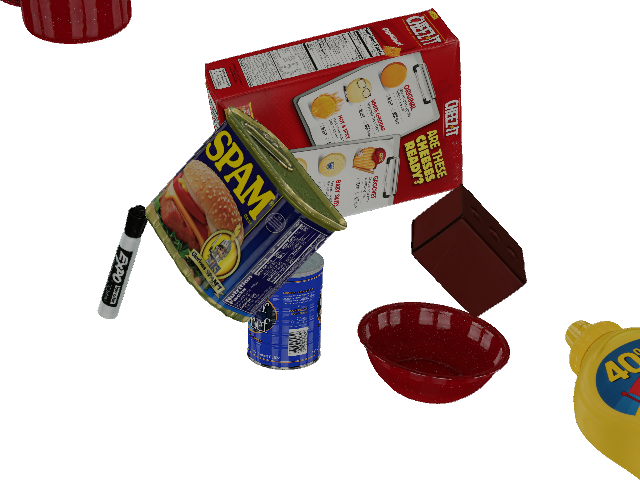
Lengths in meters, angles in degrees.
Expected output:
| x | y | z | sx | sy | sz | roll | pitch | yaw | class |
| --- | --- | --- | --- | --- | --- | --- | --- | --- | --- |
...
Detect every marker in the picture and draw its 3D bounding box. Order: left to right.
| x | y | z | sx | sy | sz | roll | pitch | yaw | class |
| --- | --- | --- | --- | --- | --- | --- | --- | --- | --- |
| -0.178 | 0.020 | 0.964 | 0.020 | 0.121 | 0.020 | 17 | 30 | -10 | marker |

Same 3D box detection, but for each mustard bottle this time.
| x | y | z | sx | sy | sz | roll | pitch | yaw | class |
| --- | --- | --- | --- | --- | --- | --- | --- | --- | --- |
| 0.202 | 0.100 | 0.610 | 0.096 | 0.058 | 0.192 | -17 | 32 | -17 | mustard bottle |

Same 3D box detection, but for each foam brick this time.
| x | y | z | sx | sy | sz | roll | pitch | yaw | class |
| --- | --- | --- | --- | --- | --- | --- | --- | --- | --- |
| 0.112 | 0.009 | 0.810 | 0.051 | 0.078 | 0.053 | -37 | 20 | 23 | foam brick |

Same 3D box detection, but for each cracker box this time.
| x | y | z | sx | sy | sz | roll | pitch | yaw | class |
| --- | --- | --- | --- | --- | --- | --- | --- | --- | --- |
| 0.015 | -0.102 | 0.953 | 0.213 | 0.164 | 0.072 | -15 | 43 | -7 | cracker box |

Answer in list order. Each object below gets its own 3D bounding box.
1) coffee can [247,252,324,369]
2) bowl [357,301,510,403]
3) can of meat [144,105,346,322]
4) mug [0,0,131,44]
| x | y | z | sx | sy | sz | roll | pitch | yaw | class |
| --- | --- | --- | --- | --- | --- | --- | --- | --- | --- |
| -0.048 | 0.090 | 1.449 | 0.103 | 0.140 | 0.103 | 1 | 20 | -1 | coffee can |
| 0.117 | 0.126 | 1.134 | 0.162 | 0.055 | 0.162 | 5 | 24 | -3 | bowl |
| -0.047 | -0.015 | 0.630 | 0.057 | 0.084 | 0.102 | 28 | 19 | -50 | can of meat |
| -0.196 | -0.198 | 0.789 | 0.117 | 0.081 | 0.093 | 2 | 36 | 1 | mug |
